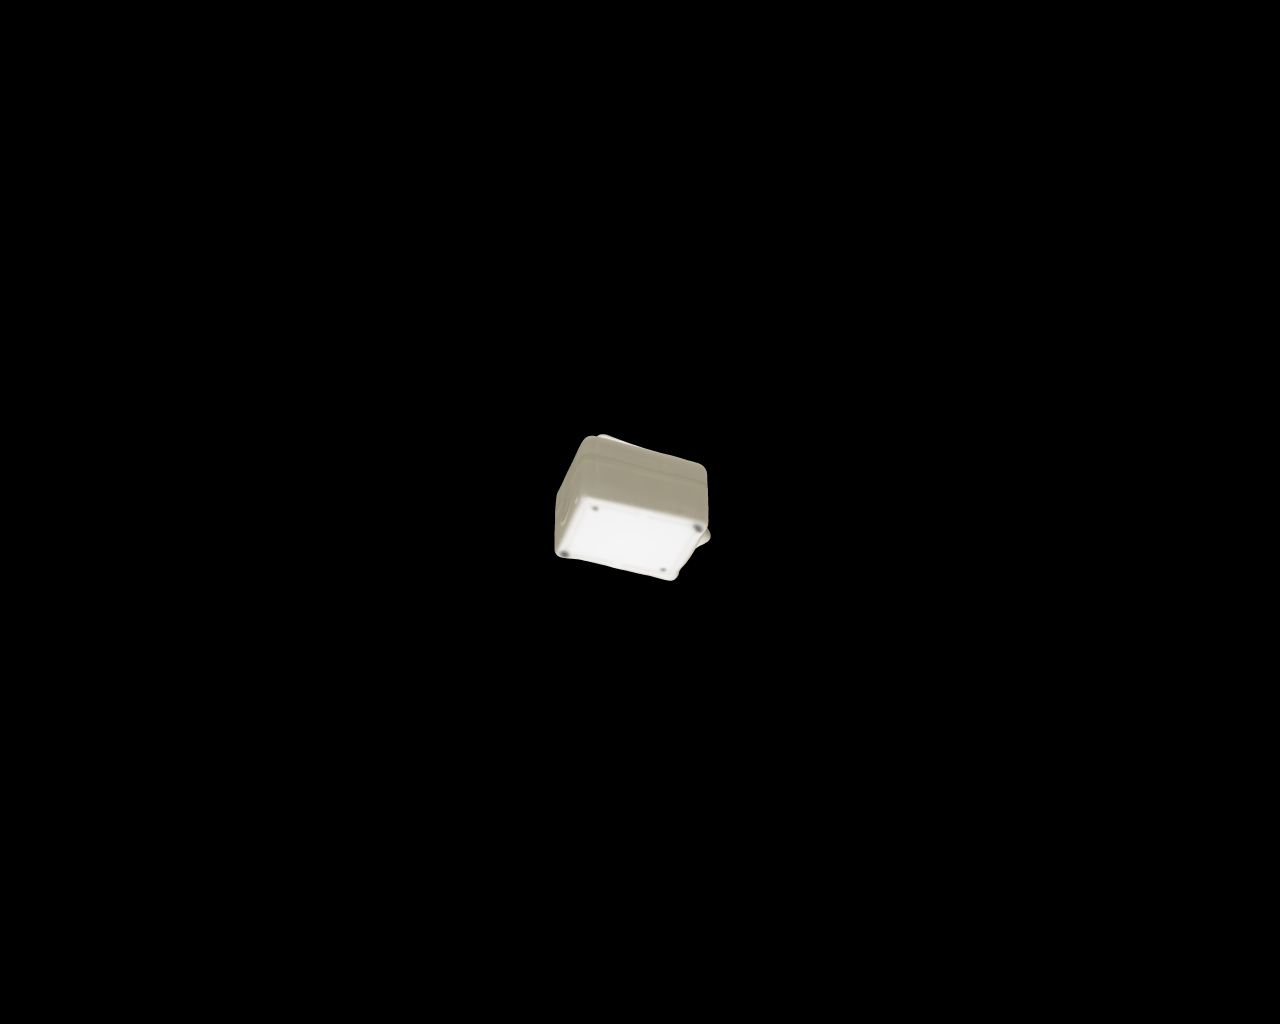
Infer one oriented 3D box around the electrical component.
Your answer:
[{"bbox_3d":[0.001,-0.003,0.650,0.096,0.061,0.061,14,-43,-15],"label":"electrical component"}]
